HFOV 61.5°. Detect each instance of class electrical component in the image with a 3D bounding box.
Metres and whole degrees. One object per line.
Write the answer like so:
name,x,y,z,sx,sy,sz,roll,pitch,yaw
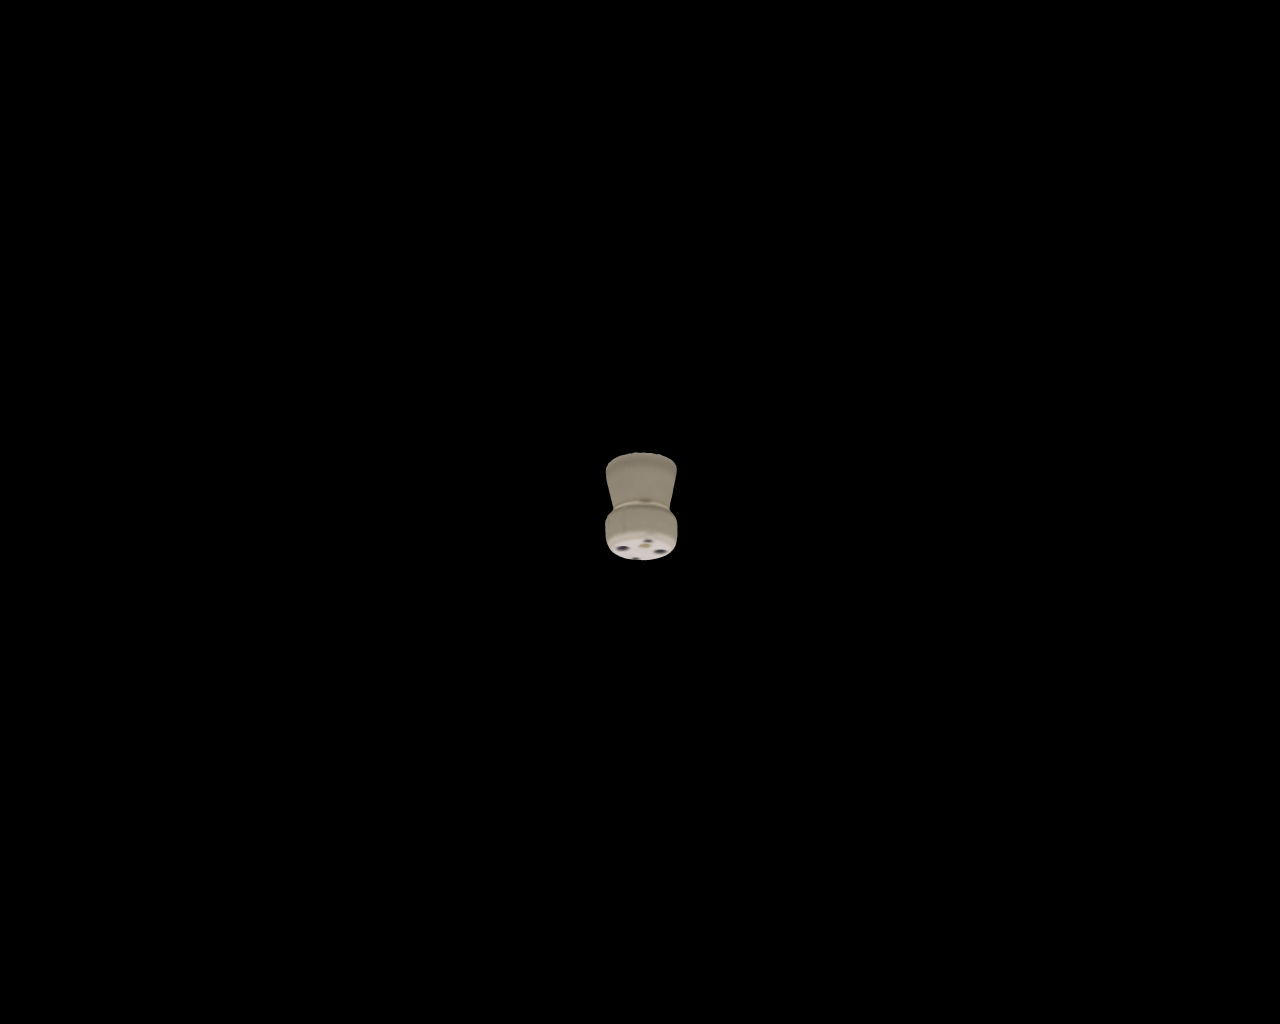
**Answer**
electrical component,0.001,-0.003,0.650,0.045,0.055,0.044,0,-23,0
